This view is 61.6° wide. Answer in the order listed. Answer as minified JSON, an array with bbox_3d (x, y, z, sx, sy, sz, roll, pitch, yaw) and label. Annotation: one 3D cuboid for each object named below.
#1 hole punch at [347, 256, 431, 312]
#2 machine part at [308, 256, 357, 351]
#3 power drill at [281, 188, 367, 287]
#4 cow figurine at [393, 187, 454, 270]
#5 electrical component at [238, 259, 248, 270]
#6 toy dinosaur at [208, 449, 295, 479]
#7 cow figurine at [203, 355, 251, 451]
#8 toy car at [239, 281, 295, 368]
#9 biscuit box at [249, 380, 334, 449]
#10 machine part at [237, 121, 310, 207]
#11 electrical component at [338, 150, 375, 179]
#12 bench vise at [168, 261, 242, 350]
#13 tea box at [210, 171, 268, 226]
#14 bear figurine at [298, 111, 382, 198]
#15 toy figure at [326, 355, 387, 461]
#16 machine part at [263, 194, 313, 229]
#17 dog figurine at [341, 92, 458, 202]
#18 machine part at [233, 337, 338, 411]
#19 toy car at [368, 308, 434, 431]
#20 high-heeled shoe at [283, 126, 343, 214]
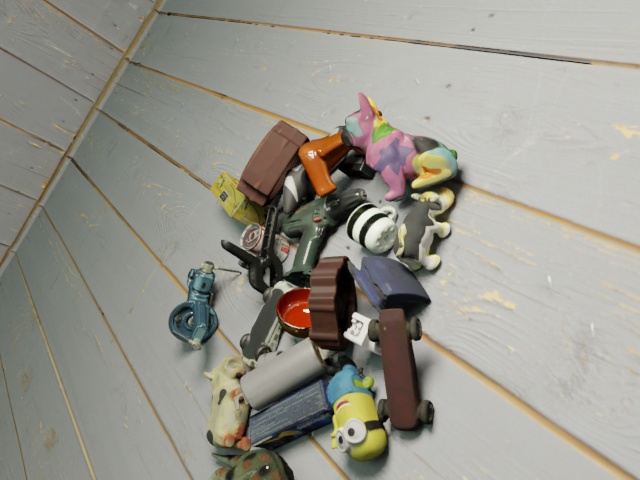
[{"bbox_3d":[0.126,0.084,0.981,0.092,0.115,0.142,-39,45,11],"label":"hole punch"},{"bbox_3d":[0.025,0.117,1.006,0.056,0.179,0.179,-1,65,17],"label":"machine part"},{"bbox_3d":[-0.002,-0.004,1.179,0.232,0.086,0.207,-12,63,42],"label":"power drill"},{"bbox_3d":[0.189,-0.033,0.995,0.068,0.098,0.167,5,71,53],"label":"cow figurine"},{"bbox_3d":[-0.165,0.065,1.308,0.063,0.094,0.021,22,77,11],"label":"electrical component"},{"bbox_3d":[-0.097,0.464,0.980,0.192,0.131,0.405,-45,38,-3],"label":"toy dinosaur"},{"bbox_3d":[-0.201,0.349,1.169,0.127,0.085,0.195,-11,63,37],"label":"cow figurine"},{"bbox_3d":[-0.113,0.188,1.194,0.074,0.056,0.201,24,86,42],"label":"toy car"},{"bbox_3d":[-0.047,0.340,1.036,0.203,0.059,0.063,-34,46,27],"label":"biscuit box"},{"bbox_3d":[-0.113,-0.185,1.307,0.201,0.087,0.201,-55,1,6],"label":"machine part"},{"bbox_3d":[0.105,-0.175,1.196,0.119,0.047,0.075,16,80,49],"label":"electrical component"},{"bbox_3d":[-0.296,0.174,1.316,0.223,0.129,0.241,-57,23,14],"label":"bench vise"},{"bbox_3d":[-0.213,-0.105,1.429,0.068,0.098,0.170,-53,40,7],"label":"tea box"},{"bbox_3d":[0.058,-0.188,1.149,0.196,0.131,0.120,-25,7,-3],"label":"bear figurine"},{"bbox_3d":[0.063,0.293,0.942,0.180,0.089,0.082,-102,25,-49],"label":"toy figure"},{"bbox_3d":[-0.076,-0.070,1.316,0.139,0.039,0.084,-33,55,12],"label":"machine part"},{"bbox_3d":[0.146,-0.190,1.035,0.192,0.108,0.219,-23,90,22],"label":"dog figurine"},{"bbox_3d":[-0.069,0.263,1.062,0.243,0.079,0.079,-32,47,9],"label":"machine part"},{"bbox_3d":[0.134,0.214,0.894,0.089,0.053,0.202,-9,87,28],"label":"toy car"},{"bbox_3d":[0.010,-0.161,1.248,0.145,0.086,0.249,4,63,32],"label":"high-heeled shoe"}]
